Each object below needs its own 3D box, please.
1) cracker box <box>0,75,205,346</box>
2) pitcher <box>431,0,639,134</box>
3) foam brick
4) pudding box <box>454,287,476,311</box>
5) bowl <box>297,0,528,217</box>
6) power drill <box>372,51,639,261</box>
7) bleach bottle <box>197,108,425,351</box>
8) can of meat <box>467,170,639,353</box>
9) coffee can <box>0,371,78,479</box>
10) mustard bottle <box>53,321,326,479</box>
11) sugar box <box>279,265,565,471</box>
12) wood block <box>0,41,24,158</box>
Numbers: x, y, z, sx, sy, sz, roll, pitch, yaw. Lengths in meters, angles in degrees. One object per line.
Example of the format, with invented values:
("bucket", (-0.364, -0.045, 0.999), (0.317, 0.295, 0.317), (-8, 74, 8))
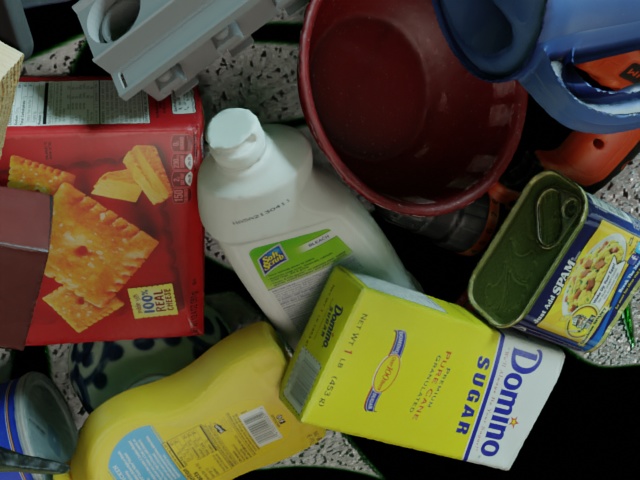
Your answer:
("cracker box", (-0.178, -0.013, 0.655), (0.213, 0.072, 0.164), (-3, 128, -10))
("pitcher", (0.190, -0.157, 0.570), (0.242, 0.145, 0.149), (-11, 118, -17))
("foam brick", (-0.183, 0.015, 0.596), (0.051, 0.053, 0.078), (11, 124, -19))
("pudding box", (0.118, 0.077, 0.775), (0.090, 0.039, 0.113), (-51, 152, 2))
("bowl", (0.044, -0.093, 0.625), (0.161, 0.055, 0.162), (1, 89, -32))
("power drill", (0.147, -0.061, 0.704), (0.184, 0.057, 0.188), (15, 125, -28))
("bleach bottle", (-0.004, 0.001, 0.668), (0.102, 0.068, 0.250), (-27, 144, 1))
("can of meat", (0.159, 0.017, 0.687), (0.083, 0.057, 0.102), (21, 105, -34))
("coffee can", (-0.251, 0.164, 0.756), (0.140, 0.103, 0.103), (-19, 129, 3))
("mustard bottle", (-0.098, 0.133, 0.697), (0.191, 0.058, 0.096), (-27, 127, -1))
("sugar box", (0.069, 0.086, 0.679), (0.176, 0.048, 0.093), (19, 102, -29))
("wood block", (-0.262, -0.084, 0.511), (0.206, 0.090, 0.090), (27, 135, -4))
